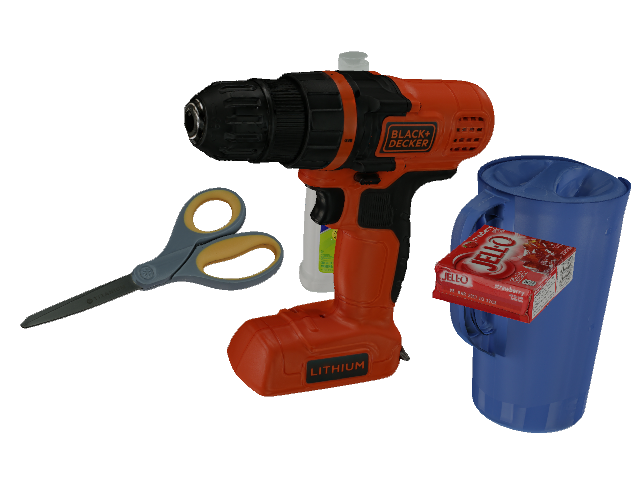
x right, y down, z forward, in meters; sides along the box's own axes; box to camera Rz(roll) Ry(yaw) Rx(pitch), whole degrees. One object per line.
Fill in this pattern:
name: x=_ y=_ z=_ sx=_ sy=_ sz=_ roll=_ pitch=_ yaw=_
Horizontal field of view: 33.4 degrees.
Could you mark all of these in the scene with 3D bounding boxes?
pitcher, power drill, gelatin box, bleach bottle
pitcher: x=0.193 y=0.052 z=0.980 sx=0.149 sy=0.243 sz=0.145 roll=6 pitch=22 yaw=9
power drill: x=0.001 y=-0.004 z=0.596 sx=0.184 sy=0.188 sz=0.057 roll=-3 pitch=32 yaw=-30
gelatin box: x=0.131 y=0.022 z=0.757 sx=0.073 sy=0.030 sz=0.089 roll=16 pitch=27 yaw=28
bleach bottle: x=0.026 y=-0.071 z=1.116 sx=0.102 sy=0.251 sz=0.068 roll=-2 pitch=25 yaw=-3

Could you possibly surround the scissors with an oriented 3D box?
scissors: x=-0.128 y=0.009 z=0.802 sx=0.201 sy=0.096 sz=0.016 roll=-7 pitch=-29 yaw=-18
